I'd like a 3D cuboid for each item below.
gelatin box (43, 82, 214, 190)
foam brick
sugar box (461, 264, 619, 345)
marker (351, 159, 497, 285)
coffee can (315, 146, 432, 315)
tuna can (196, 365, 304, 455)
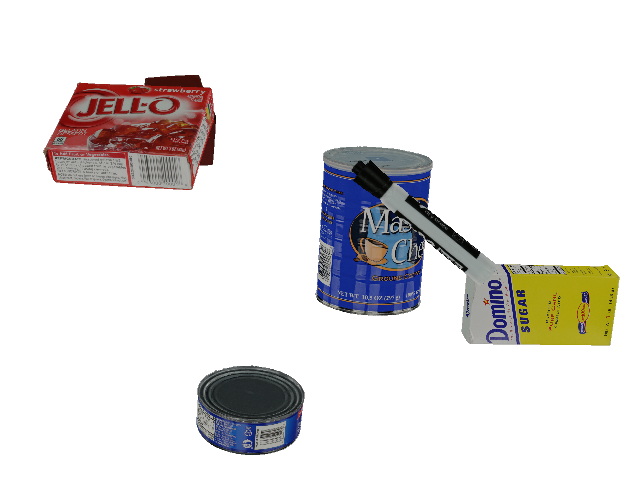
[{"bbox_3d":[-0.115,-0.066,0.656,0.089,0.030,0.073,4,41,5],"label":"gelatin box"},{"bbox_3d":[-0.129,-0.109,0.969,0.053,0.051,0.078,-5,38,-16],"label":"foam brick"},{"bbox_3d":[0.262,0.077,1.281,0.176,0.093,0.048,0,18,-6],"label":"sugar box"},{"bbox_3d":[0.070,-0.014,0.739,0.121,0.020,0.020,40,-1,-2],"label":"marker"},{"bbox_3d":[0.050,-0.011,1.015,0.103,0.140,0.103,3,15,-1],"label":"coffee can"},{"bbox_3d":[-0.056,0.136,0.855,0.086,0.034,0.086,5,22,-2],"label":"tuna can"}]
